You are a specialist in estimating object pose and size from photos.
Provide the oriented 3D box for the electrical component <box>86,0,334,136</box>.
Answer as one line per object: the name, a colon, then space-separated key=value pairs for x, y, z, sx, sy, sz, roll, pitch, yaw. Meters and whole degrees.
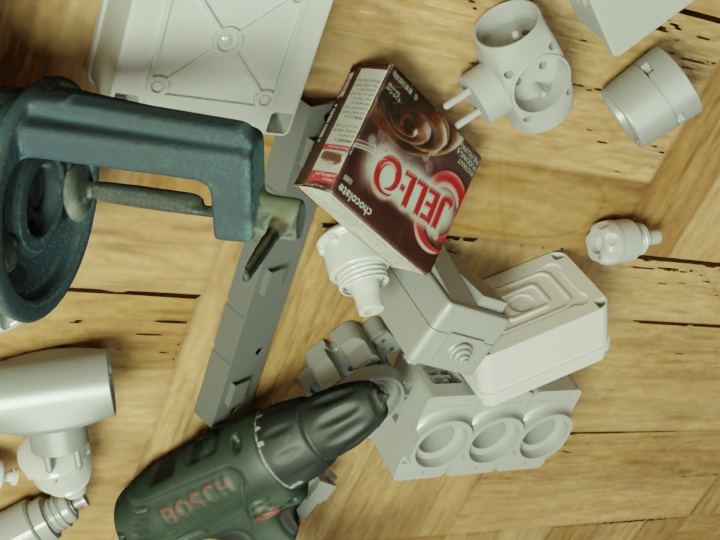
electrical component: x=-0.079 y=-0.134 z=0.572 sx=0.109 sy=0.056 sz=0.108 roll=2 pitch=126 yaw=-30

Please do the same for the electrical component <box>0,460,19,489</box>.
electrical component: x=-0.266 y=0.135 z=0.709 sx=0.078 sy=0.040 sz=0.040 roll=11 pitch=121 yaw=-35

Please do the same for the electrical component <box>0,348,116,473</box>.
electrical component: x=-0.196 y=0.094 z=0.692 sx=0.077 sy=0.043 sz=0.079 roll=-8 pitch=109 yaw=-10

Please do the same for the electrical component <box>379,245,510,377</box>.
electrical component: x=0.058 y=0.027 z=0.754 sx=0.062 sy=0.096 sz=0.061 roll=17 pitch=117 yaw=-37

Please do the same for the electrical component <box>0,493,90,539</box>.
electrical component: x=-0.231 y=0.182 z=0.768 sx=0.078 sy=0.040 sz=0.040 roll=-28 pitch=135 yaw=-5

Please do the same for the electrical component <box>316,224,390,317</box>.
electrical component: x=0.000 y=0.000 z=0.719 sx=0.048 sy=0.062 sz=0.048 roll=-14 pitch=158 yaw=-6

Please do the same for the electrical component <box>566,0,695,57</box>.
electrical component: x=0.167 y=-0.196 z=0.658 sx=0.100 sy=0.048 sz=0.099 roll=-37 pitch=135 yaw=4

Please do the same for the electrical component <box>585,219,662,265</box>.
electrical component: x=0.208 y=-0.023 z=0.837 sx=0.061 sy=0.035 sz=0.035 roll=-7 pitch=130 yaw=-27

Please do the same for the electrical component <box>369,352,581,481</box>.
electrical component: x=0.095 y=0.119 z=0.876 sx=0.150 sy=0.061 sz=0.089 roll=1 pitch=126 yaw=-29

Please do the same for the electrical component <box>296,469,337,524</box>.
electrical component: x=-0.057 y=0.176 z=0.855 sx=0.066 sy=0.048 sz=0.055 roll=29 pitch=102 yaw=-41

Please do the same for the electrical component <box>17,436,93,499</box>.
electrical component: x=-0.205 y=0.136 z=0.742 sx=0.048 sy=0.048 sz=0.062 roll=-20 pitch=141 yaw=-12

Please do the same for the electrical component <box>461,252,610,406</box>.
electrical component: x=0.125 y=0.045 z=0.818 sx=0.113 sy=0.078 sz=0.057 roll=-21 pitch=131 yaw=-11

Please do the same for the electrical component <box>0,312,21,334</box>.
electrical component: x=-0.216 y=0.005 z=0.621 sx=0.055 sy=0.047 sz=0.055 roll=-15 pitch=132 yaw=-17

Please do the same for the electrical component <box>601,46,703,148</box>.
electrical component: x=0.199 y=-0.117 z=0.739 sx=0.047 sy=0.055 sz=0.055 roll=-36 pitch=135 yaw=8

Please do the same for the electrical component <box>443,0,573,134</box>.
electrical component: x=0.090 y=-0.118 z=0.685 sx=0.079 sy=0.044 sz=0.077 roll=-33 pitch=135 yaw=1

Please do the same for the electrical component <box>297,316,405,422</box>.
electrical component: x=-0.002 y=0.080 z=0.794 sx=0.078 sy=0.057 sz=0.058 roll=-38 pitch=135 yaw=5
